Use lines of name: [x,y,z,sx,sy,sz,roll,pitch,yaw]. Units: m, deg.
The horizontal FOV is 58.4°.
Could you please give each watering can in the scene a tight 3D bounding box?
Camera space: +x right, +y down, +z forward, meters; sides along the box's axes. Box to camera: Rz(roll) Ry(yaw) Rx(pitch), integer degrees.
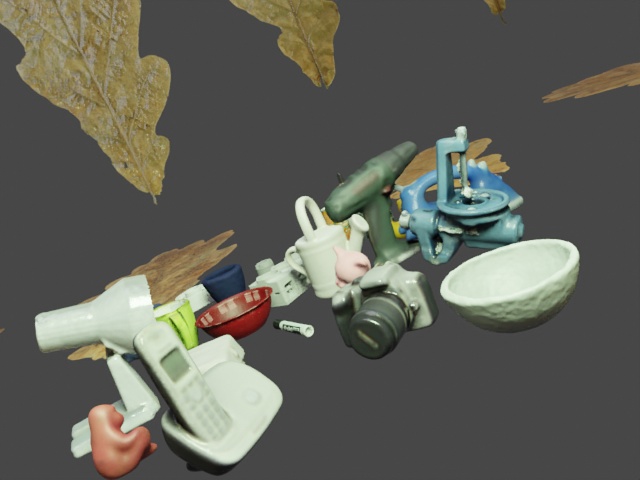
watering can: [0.011,0.003,1.102,0.173,0.194,0.101,-22,12,1]

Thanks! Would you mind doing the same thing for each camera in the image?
camera: [0.073,0.099,0.792,0.142,0.101,0.137,-15,14,31]

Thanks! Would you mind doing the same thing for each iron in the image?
iron: [0.274,-0.091,1.166,0.258,0.141,0.118,-23,12,0]

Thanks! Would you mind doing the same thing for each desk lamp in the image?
desk lamp: [-0.323,0.181,0.878,0.203,0.214,0.117,-27,13,-19]

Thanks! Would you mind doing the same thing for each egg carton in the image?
egg carton: [-0.164,0.201,0.850,0.107,0.069,0.150,-23,12,-1]

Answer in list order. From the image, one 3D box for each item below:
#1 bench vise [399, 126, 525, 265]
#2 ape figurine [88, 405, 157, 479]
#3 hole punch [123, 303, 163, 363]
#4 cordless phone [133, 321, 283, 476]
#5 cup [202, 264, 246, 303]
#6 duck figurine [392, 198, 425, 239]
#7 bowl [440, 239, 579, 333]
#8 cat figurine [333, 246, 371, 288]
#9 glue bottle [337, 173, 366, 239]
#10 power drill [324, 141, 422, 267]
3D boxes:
bench vise: [0.219,-0.070,0.977,0.207,0.220,0.122,-18,13,20]
ape figurine: [-0.268,0.255,0.745,0.077,0.092,0.076,-12,16,42]
hole punch: [-0.378,0.197,1.212,0.101,0.091,0.109,-18,13,19]
cordless phone: [-0.133,0.164,0.675,0.094,0.185,0.148,-16,13,27]
cup: [-0.197,0.109,1.262,0.091,0.095,0.118,-20,12,10]
duck figurine: [0.199,-0.057,1.287,0.104,0.086,0.077,-22,12,1]
bowl: [0.237,0.065,0.698,0.167,0.075,0.167,-22,12,5]
cat figurine: [0.055,0.056,0.972,0.067,0.118,0.127,-23,12,-1]
glue bottle: [0.078,-0.089,1.442,0.037,0.173,0.078,-20,12,13]
power drill: [0.129,-0.063,1.141,0.230,0.208,0.075,-27,13,-20]
